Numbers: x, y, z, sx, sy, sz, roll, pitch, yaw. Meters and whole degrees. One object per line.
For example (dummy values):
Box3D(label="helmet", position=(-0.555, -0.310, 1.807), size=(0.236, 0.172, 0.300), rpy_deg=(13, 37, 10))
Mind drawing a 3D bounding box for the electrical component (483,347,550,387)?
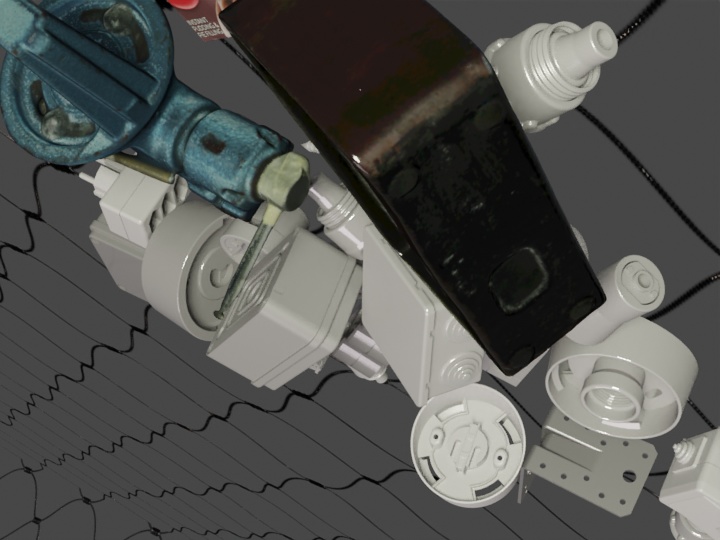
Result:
Box3D(label="electrical component", position=(0.101, 0.035, 0.732), size=(0.056, 0.050, 0.089), rpy_deg=(27, 157, 4))

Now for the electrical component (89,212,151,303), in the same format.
Box3D(label="electrical component", position=(-0.173, -0.009, 0.962), size=(0.109, 0.056, 0.108), rpy_deg=(24, 156, 16))

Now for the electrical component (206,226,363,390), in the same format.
Box3D(label="electrical component", position=(-0.052, 0.030, 0.760), size=(0.057, 0.078, 0.113), rpy_deg=(32, 146, -15))

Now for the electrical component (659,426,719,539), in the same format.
Box3D(label="electrical component", position=(0.265, 0.159, 0.778), size=(0.096, 0.061, 0.061), rpy_deg=(31, 157, -2))

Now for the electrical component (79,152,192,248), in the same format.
Box3D(label="electrical component", position=(-0.183, -0.067, 0.845), size=(0.077, 0.065, 0.047), rpy_deg=(26, 157, 10))

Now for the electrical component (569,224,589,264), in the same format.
Box3D(label="electrical component", position=(0.104, -0.005, 0.653), size=(0.045, 0.045, 0.055), rpy_deg=(42, 155, -25))

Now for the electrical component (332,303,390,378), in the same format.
Box3D(label="electrical component", position=(0.032, 0.054, 0.851), size=(0.074, 0.052, 0.138), rpy_deg=(32, 156, -5))

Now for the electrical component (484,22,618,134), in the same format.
Box3D(label="electrical component", position=(0.089, -0.093, 0.493), size=(0.048, 0.048, 0.062), rpy_deg=(39, 148, -20))

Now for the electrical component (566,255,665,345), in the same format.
Box3D(label="electrical component", position=(0.152, 0.016, 0.647), size=(0.044, 0.044, 0.065), rpy_deg=(34, 152, -9))

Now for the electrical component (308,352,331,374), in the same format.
Box3D(label="electrical component", position=(-0.067, 0.035, 0.921), size=(0.096, 0.061, 0.061), rpy_deg=(19, 155, 25))

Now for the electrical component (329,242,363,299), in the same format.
Box3D(label="electrical component", position=(0.000, 0.000, 0.791), size=(0.062, 0.043, 0.043), rpy_deg=(3, 145, 45))

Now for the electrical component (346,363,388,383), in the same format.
Box3D(label="electrical component", position=(0.009, 0.082, 0.961), size=(0.035, 0.035, 0.061), rpy_deg=(14, 154, 34))

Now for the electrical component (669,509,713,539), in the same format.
Box3D(label="electrical component", position=(0.277, 0.196, 0.861), size=(0.048, 0.048, 0.062), rpy_deg=(23, 150, 17))

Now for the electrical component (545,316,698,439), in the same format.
Box3D(label="electrical component", position=(0.174, 0.066, 0.722), size=(0.099, 0.064, 0.099), rpy_deg=(17, 143, 14))

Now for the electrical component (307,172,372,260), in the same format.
Box3D(label="electrical component", position=(-0.009, -0.040, 0.721), size=(0.062, 0.043, 0.043), rpy_deg=(41, 155, -19))

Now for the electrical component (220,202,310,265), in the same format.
Box3D(label="electrical component", position=(-0.070, -0.027, 0.814), size=(0.055, 0.047, 0.055), rpy_deg=(25, 157, 12))

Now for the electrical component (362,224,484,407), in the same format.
Box3D(label="electrical component", position=(0.042, 0.023, 0.690), size=(0.099, 0.048, 0.099), rpy_deg=(-125, 26, -42))

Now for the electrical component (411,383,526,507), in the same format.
Box3D(label="electrical component", position=(0.095, 0.154, 0.932), size=(0.099, 0.099, 0.064), rpy_deg=(21, 162, 20))

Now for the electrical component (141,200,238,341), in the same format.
Box3D(label="electrical component", position=(-0.125, -0.004, 0.857), size=(0.060, 0.108, 0.108), rpy_deg=(22, 157, 34))
